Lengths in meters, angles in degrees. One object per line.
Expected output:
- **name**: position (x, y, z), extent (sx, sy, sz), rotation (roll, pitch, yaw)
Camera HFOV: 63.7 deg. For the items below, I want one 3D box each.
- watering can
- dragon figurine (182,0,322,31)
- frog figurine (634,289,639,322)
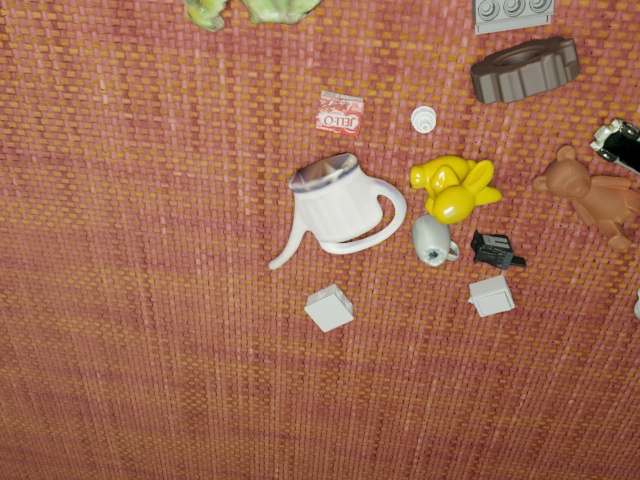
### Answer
- **watering can**: position (0.003, -0.055, 1.087), extent (0.346, 0.106, 0.221), rotation (-19, 116, 18)
- **dragon figurine**: position (-0.083, -0.472, 0.851), extent (0.408, 0.125, 0.239), rotation (-16, 145, 22)
- **frog figurine**: position (0.766, 0.125, 1.122), extent (0.137, 0.122, 0.160), rotation (10, 86, 11)
